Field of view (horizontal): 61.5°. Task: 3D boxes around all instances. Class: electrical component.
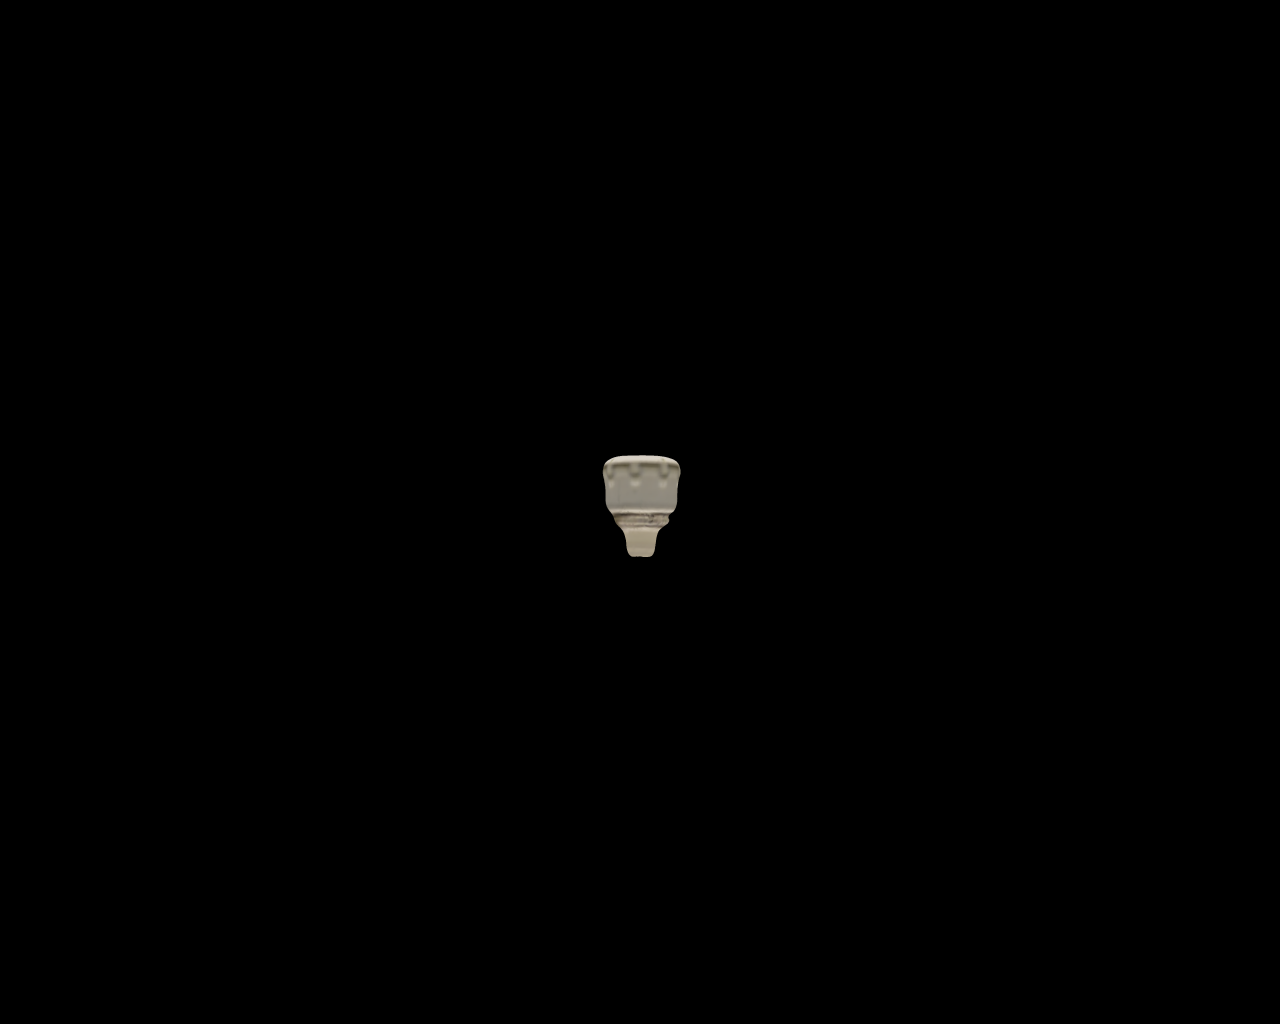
[{"bbox_3d":[0.001,-0.003,0.650,0.048,0.062,0.048,0,-3,0],"label":"electrical component"}]
